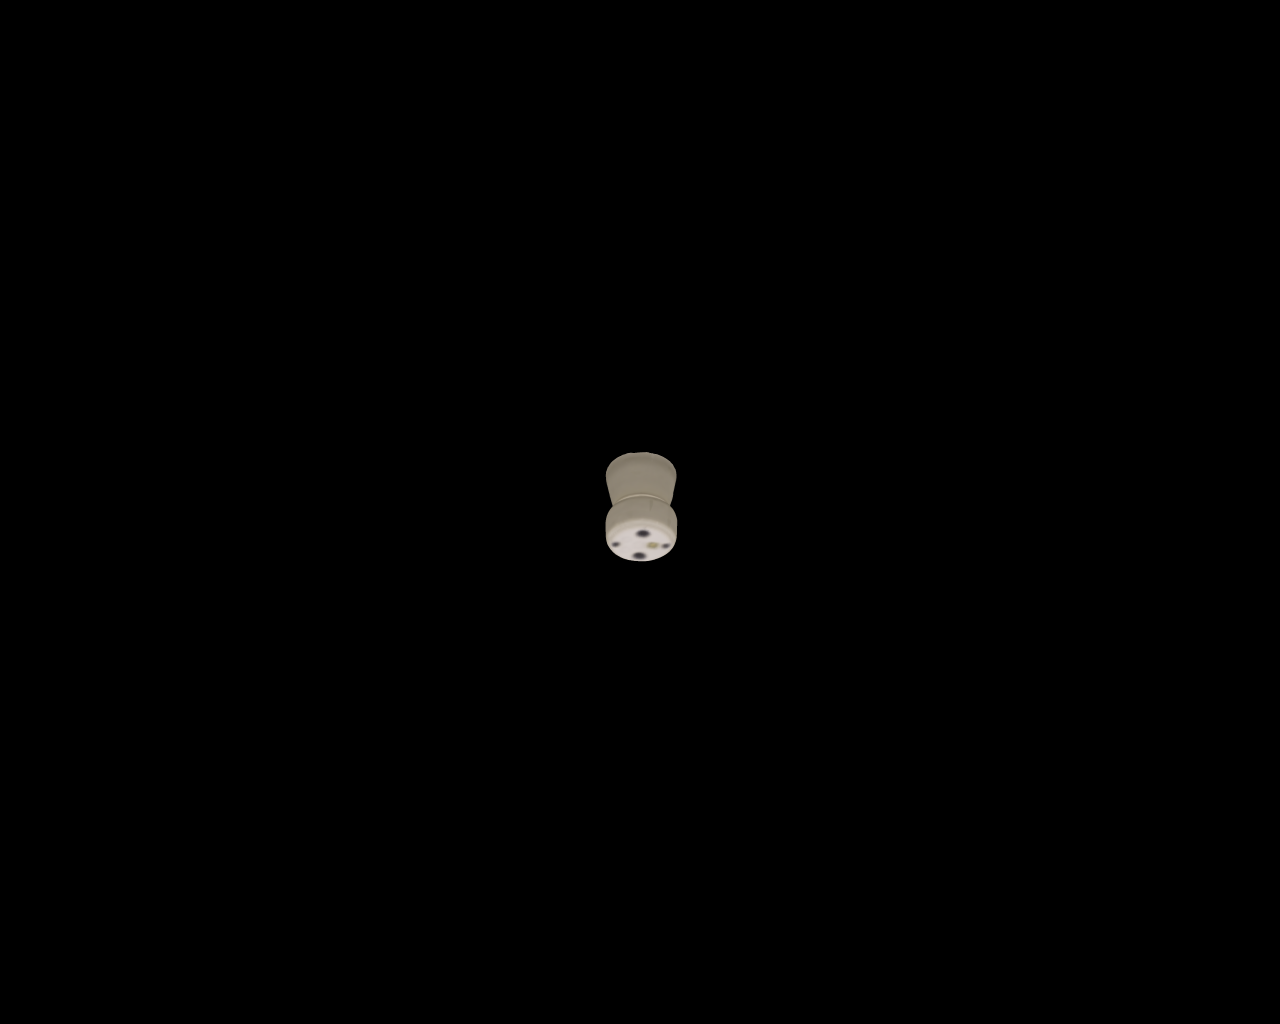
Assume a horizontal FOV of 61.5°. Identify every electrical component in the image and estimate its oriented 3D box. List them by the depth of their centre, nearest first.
[{"bbox_3d":[0.001,-0.003,0.650,0.045,0.055,0.044,0,-37,0],"label":"electrical component"}]
